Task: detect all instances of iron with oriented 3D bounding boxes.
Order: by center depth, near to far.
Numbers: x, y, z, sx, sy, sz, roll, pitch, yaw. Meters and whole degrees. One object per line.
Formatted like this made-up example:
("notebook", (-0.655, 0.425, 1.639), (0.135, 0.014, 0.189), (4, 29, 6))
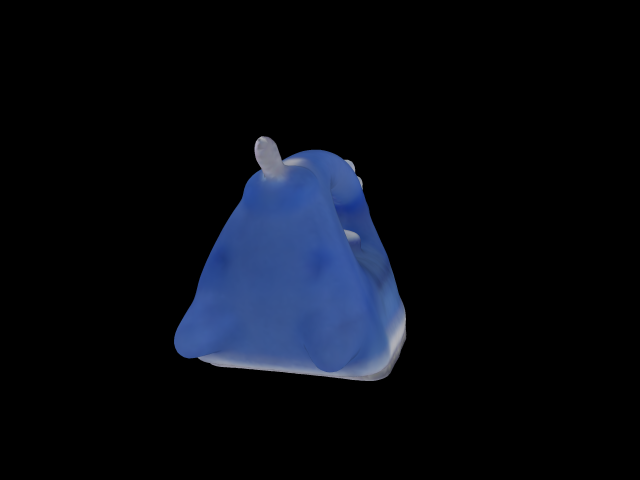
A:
("iron", (0.004, 0.001, 0.400), (0.118, 0.141, 0.259), (3, 10, 16))
